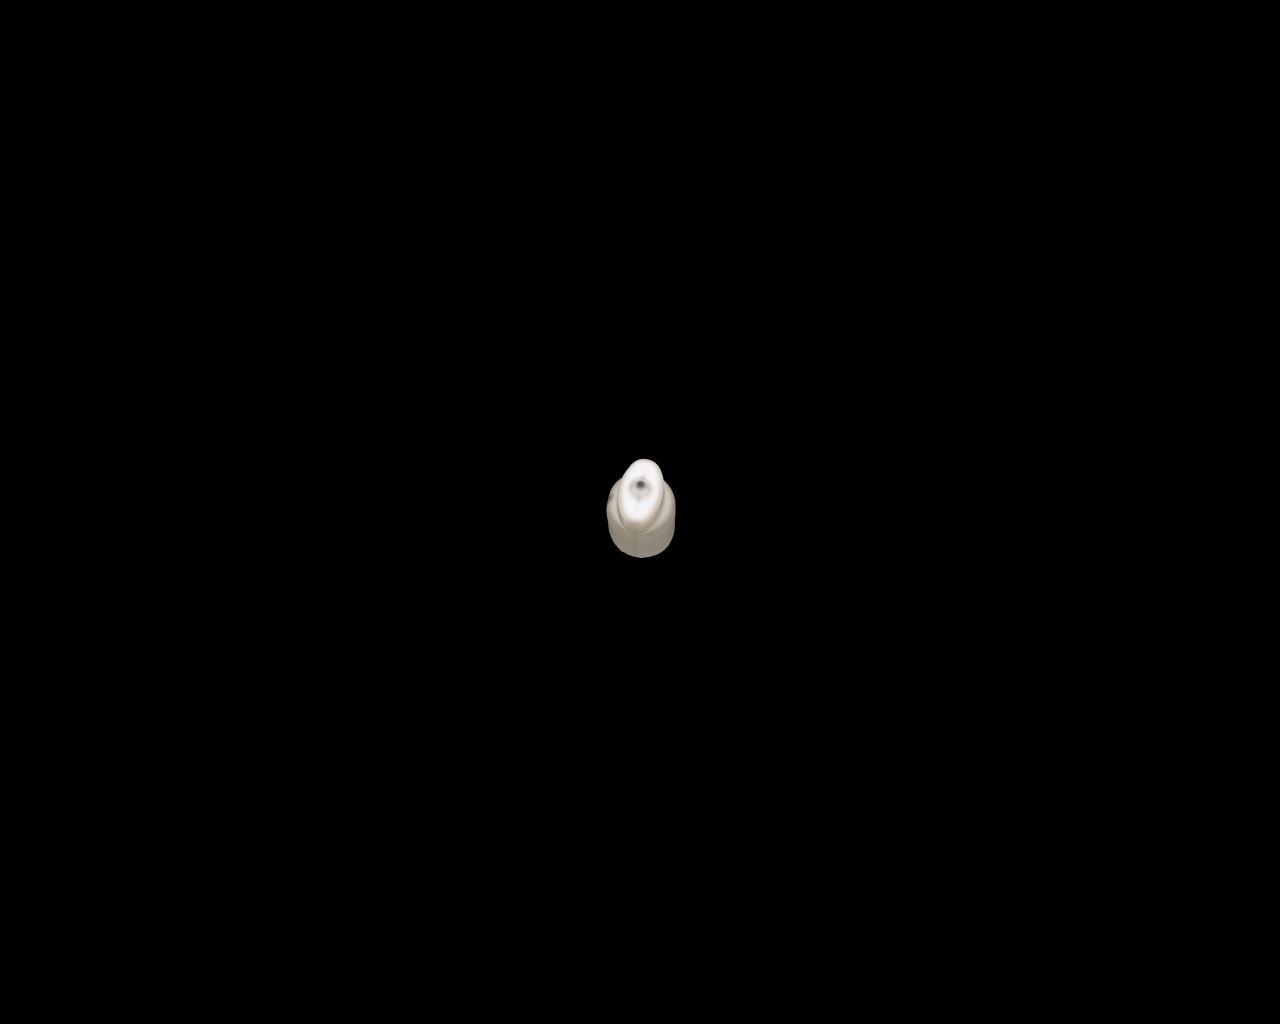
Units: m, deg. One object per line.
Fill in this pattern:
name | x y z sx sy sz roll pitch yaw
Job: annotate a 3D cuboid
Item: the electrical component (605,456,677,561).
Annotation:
electrical component | 0.001 -0.003 0.650 0.043 0.043 0.080 0 -20 0
